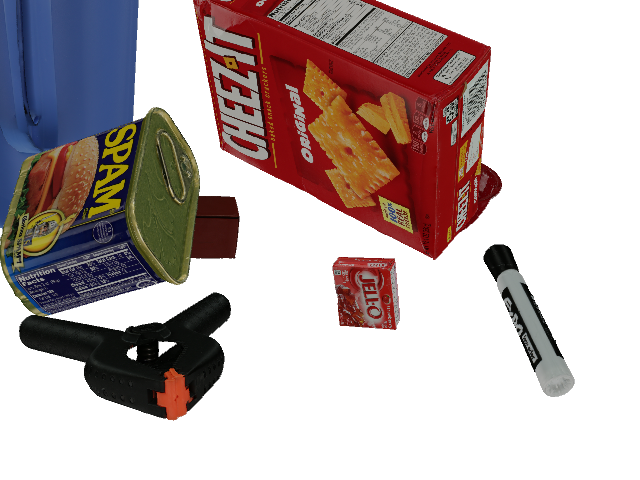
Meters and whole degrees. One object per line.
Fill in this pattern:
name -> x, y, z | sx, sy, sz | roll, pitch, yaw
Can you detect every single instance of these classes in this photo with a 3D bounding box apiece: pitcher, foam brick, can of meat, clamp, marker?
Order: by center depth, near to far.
can of meat -> -0.117, -0.014, 0.569 | 0.084, 0.102, 0.057 | -16, -47, 17
marker -> 0.125, 0.044, 0.651 | 0.020, 0.020, 0.121 | 0, 40, -13
pitcher -> -0.195, -0.123, 0.763 | 0.148, 0.243, 0.145 | -20, 35, -40
clamp -> -0.115, 0.077, 0.763 | 0.164, 0.036, 0.210 | -9, 14, -24
foam brick -> -0.129, -0.015, 1.151 | 0.078, 0.051, 0.053 | 1, 26, -8

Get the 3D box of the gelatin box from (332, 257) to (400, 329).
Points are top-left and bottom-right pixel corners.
gelatin box -> 0.057, 0.064, 1.309 | 0.073, 0.089, 0.030 | 3, 29, 18

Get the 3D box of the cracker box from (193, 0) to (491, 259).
cracker box -> 0.014, -0.099, 0.788 | 0.214, 0.164, 0.072 | 28, 57, 24

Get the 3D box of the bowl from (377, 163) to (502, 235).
bowl -> 0.095, -0.042, 1.050 | 0.162, 0.055, 0.162 | 4, 24, -2
